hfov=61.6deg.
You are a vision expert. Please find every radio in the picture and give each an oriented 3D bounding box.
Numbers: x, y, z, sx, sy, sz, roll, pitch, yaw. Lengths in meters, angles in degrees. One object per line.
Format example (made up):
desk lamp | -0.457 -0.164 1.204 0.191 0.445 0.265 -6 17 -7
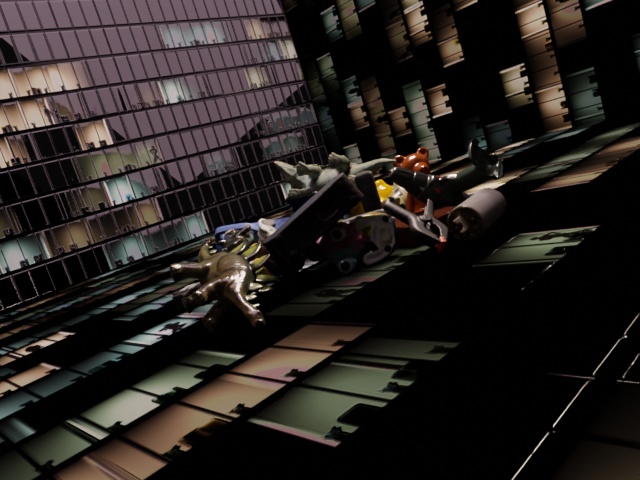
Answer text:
radio | -0.015 -0.043 1.151 0.229 0.073 0.131 -44 7 -6

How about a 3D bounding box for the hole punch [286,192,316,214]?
hole punch | -0.022 -0.067 1.435 0.142 0.092 0.115 -13 -16 28

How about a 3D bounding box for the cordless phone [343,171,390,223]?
cordless phone | 0.097 -0.073 1.367 0.147 0.184 0.089 -16 13 7

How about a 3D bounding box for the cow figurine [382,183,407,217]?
cow figurine | 0.226 -0.109 1.493 0.085 0.127 0.195 -29 31 46

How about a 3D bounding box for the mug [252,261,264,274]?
mug | -0.185 0.085 1.286 0.107 0.080 0.109 -10 3 -16

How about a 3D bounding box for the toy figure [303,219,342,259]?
toy figure | -0.002 -0.001 1.458 0.180 0.082 0.089 -16 12 -10

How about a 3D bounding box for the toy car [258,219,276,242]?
toy car | -0.122 0.010 1.438 0.056 0.073 0.202 -14 34 -24

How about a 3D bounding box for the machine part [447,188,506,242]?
machine part | 0.334 -0.055 1.134 0.079 0.079 0.243 -11 9 36

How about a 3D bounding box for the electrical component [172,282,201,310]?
electrical component | -0.315 0.138 1.308 0.075 0.047 0.119 -17 9 8

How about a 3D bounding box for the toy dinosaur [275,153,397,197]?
toy dinosaur | 0.048 -0.170 1.503 0.405 0.131 0.192 -1 4 26

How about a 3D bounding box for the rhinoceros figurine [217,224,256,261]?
rhinoceros figurine | -0.215 0.018 1.406 0.112 0.073 0.190 -30 17 8

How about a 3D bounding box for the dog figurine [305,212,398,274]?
dog figurine | 0.063 0.002 1.226 0.192 0.108 0.219 -20 6 -10

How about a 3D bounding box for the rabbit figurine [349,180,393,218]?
rabbit figurine | 0.151 -0.088 1.562 0.173 0.162 0.122 -40 28 -20

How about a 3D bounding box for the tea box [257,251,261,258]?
tea box | -0.216 0.064 1.518 0.169 0.068 0.098 -22 10 -32

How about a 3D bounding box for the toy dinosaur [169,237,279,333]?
toy dinosaur | -0.205 0.075 1.136 0.198 0.104 0.472 -21 26 -24

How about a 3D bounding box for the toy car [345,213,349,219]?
toy car | 0.047 -0.064 1.704 0.162 0.109 0.103 -5 -3 23

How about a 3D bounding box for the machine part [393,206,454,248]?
machine part | 0.239 -0.032 1.252 0.179 0.056 0.179 -16 9 2

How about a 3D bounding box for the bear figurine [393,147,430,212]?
bear figurine | 0.276 -0.141 1.403 0.120 0.195 0.132 -17 9 -14

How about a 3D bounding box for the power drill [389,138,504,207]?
power drill | 0.305 -0.145 1.256 0.207 0.232 0.086 -42 25 44
